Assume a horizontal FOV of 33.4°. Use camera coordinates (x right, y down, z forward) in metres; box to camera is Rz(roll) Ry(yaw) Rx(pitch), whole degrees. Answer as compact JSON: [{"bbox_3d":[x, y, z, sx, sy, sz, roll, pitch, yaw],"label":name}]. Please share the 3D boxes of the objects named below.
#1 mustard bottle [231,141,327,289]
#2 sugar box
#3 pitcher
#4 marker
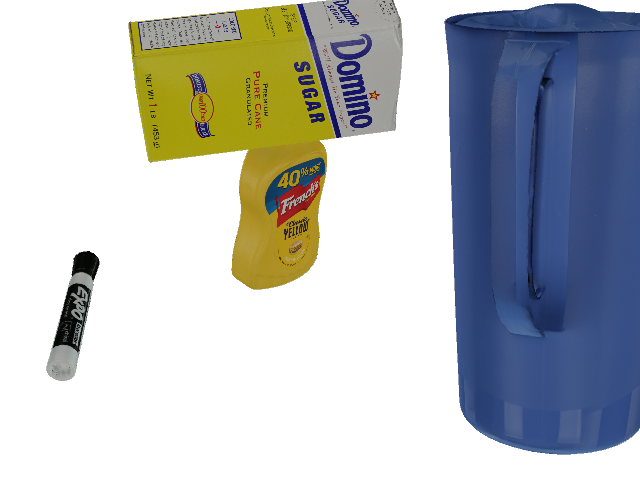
[{"bbox_3d":[-0.036,-0.050,1.030,0.096,0.192,0.058,-22,42,-39],"label":"mustard bottle"},{"bbox_3d":[-0.035,-0.108,0.719,0.176,0.048,0.093,-7,-42,-6],"label":"sugar box"},{"bbox_3d":[0.130,-0.006,0.592,0.149,0.243,0.145,-7,17,-19],"label":"pitcher"},{"bbox_3d":[-0.170,0.048,0.739,0.020,0.020,0.121,0,38,-2],"label":"marker"}]
